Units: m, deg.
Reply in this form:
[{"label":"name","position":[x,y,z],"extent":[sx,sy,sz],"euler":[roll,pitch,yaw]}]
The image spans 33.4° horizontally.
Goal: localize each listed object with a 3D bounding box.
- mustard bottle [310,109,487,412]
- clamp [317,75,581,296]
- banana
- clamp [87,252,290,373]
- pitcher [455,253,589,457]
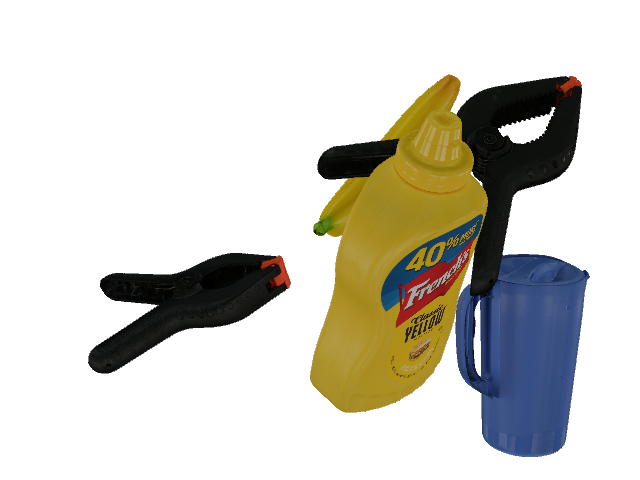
[{"label":"mustard bottle","position":[0.049,0.009,0.604],"extent":[0.096,0.192,0.058],"euler":[-24,51,-34]},{"label":"clamp","position":[0.126,-0.054,0.783],"extent":[0.209,0.165,0.036],"euler":[-29,-33,-21]},{"label":"banana","position":[0.061,-0.069,0.981],"extent":[0.037,0.197,0.070],"euler":[41,-12,-6]},{"label":"clamp","position":[-0.111,0.054,0.867],"extent":[0.171,0.039,0.120],"euler":[-13,38,13]},{"label":"pitcher","position":[0.254,0.146,1.350],"extent":[0.149,0.243,0.144],"euler":[5,16,18]}]
